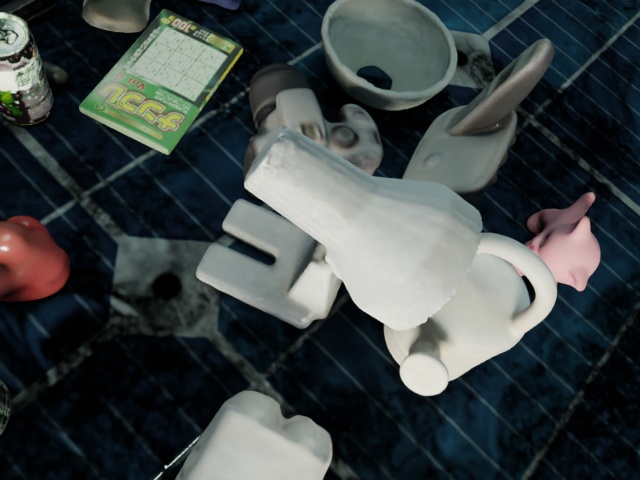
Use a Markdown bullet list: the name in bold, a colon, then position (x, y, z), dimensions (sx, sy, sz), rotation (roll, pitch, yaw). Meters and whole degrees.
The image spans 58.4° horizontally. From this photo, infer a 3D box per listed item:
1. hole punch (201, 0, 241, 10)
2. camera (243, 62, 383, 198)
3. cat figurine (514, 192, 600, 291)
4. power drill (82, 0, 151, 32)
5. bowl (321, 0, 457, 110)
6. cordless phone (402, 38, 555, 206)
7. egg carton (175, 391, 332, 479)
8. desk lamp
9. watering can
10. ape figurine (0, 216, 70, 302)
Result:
- **hole punch**: position (-0.132, -0.357, 0.704), dimensions (0.101, 0.091, 0.108), rotation (10, 62, -9)
- **camera**: position (-0.016, -0.126, 0.613), dimensions (0.143, 0.100, 0.136), rotation (-8, 66, -17)
- **cat figurine**: position (0.261, 0.002, 0.609), dimensions (0.067, 0.117, 0.128), rotation (33, 61, 4)
- **power drill**: position (-0.221, -0.330, 0.601), dimensions (0.076, 0.208, 0.229), rotation (4, 64, -11)
- **bowl**: position (0.076, -0.217, 0.695), dimensions (0.167, 0.074, 0.167), rotation (6, 63, -11)
- **cordless phone**: position (0.170, -0.119, 0.607), dimensions (0.094, 0.185, 0.148), rotation (28, 61, 1)
- **egg carton**: position (-0.061, 0.202, 0.459), dimensions (0.107, 0.069, 0.150), rotation (29, 61, 1)
- **desk lamp**: position (0.005, 0.002, 0.491), dimensions (0.203, 0.213, 0.118), rotation (24, 61, -1)
- **watering can**: position (0.130, 0.063, 0.503), dimensions (0.101, 0.194, 0.173), rotation (21, 61, -3)
- **ape figurine**: position (-0.259, 0.012, 0.491), dimensions (0.076, 0.092, 0.078), rotation (26, 61, 0)
